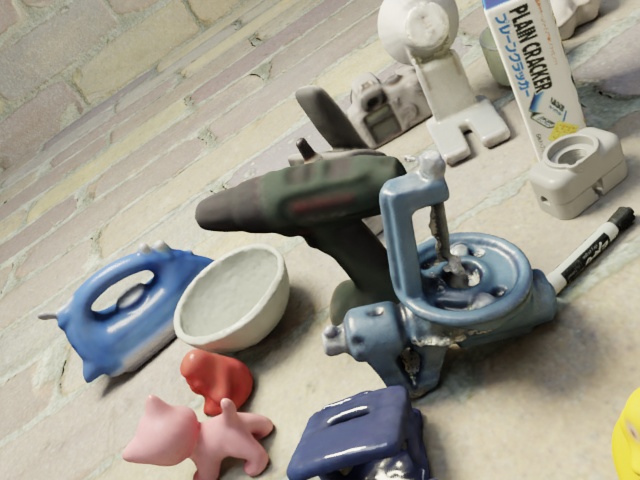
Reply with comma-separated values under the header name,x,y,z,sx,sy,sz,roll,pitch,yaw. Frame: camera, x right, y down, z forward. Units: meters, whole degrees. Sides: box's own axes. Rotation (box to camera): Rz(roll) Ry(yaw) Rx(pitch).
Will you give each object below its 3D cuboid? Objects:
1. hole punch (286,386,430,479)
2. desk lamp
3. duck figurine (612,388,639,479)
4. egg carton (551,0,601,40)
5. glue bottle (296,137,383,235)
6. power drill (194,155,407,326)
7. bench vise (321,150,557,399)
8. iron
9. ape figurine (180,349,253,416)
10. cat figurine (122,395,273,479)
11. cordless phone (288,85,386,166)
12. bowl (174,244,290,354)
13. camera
name,x,y,z,sx,sy,sz,roll,pitch,yaw
hole punch,0.031,0.174,0.498,0.108,0.091,0.101,-23,34,17
desk lamp,0.168,-0.252,0.809,0.118,0.214,0.203,-26,34,13
duck figurine,0.232,0.127,0.384,0.077,0.086,0.105,0,47,42
egg carton,0.369,-0.377,0.924,0.107,0.070,0.150,-37,33,-4
glue bottle,0.018,-0.063,0.738,0.078,0.174,0.037,-37,33,-2
power drill,0.006,0.002,0.633,0.229,0.209,0.075,-21,35,21
bench vise,0.088,0.042,0.499,0.207,0.220,0.121,-37,33,-3
iron,-0.271,0.079,0.844,0.258,0.142,0.118,-41,33,-10
ape figurine,-0.125,0.159,0.657,0.076,0.092,0.077,-39,33,-6
cat figurine,-0.130,0.198,0.588,0.127,0.118,0.067,-25,34,16
cordless phone,0.002,-0.153,0.857,0.147,0.185,0.094,1,47,43
bowl,-0.102,0.087,0.744,0.167,0.075,0.167,-23,34,17
camera,0.103,-0.242,0.960,0.143,0.101,0.136,-29,33,9
